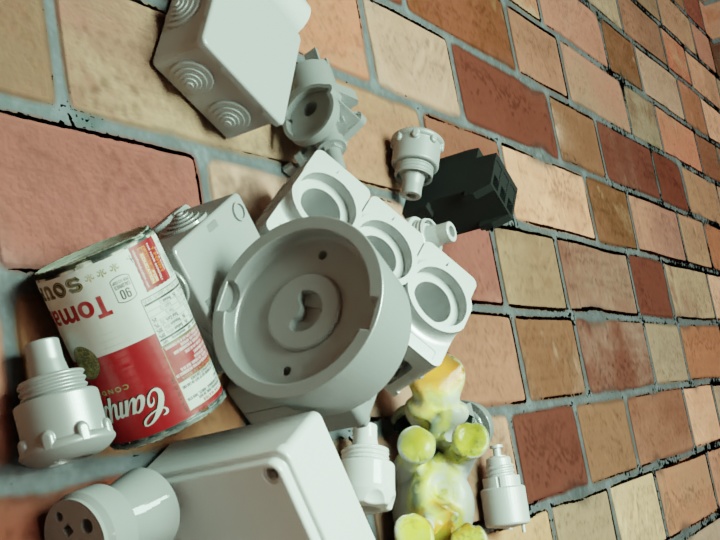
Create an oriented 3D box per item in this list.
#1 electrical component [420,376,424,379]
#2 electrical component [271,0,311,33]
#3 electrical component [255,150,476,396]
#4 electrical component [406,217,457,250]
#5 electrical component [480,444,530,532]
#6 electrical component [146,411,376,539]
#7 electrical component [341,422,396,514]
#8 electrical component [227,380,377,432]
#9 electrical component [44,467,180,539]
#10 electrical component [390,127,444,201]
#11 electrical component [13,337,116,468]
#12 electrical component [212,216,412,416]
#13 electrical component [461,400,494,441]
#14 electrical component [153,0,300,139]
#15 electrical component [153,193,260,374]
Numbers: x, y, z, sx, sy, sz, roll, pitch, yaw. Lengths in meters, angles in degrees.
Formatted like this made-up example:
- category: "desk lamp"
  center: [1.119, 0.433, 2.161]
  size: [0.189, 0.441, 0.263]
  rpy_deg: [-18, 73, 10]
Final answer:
- category: "electrical component"
  center: [0.016, 0.040, 0.824]
  size: [0.050, 0.056, 0.089]
  rpy_deg: [46, 40, -41]
- category: "electrical component"
  center: [-0.077, -0.210, 0.793]
  size: [0.081, 0.043, 0.043]
  rpy_deg: [46, 40, -41]
- category: "electrical component"
  center: [0.000, 0.000, 0.741]
  size: [0.150, 0.062, 0.089]
  rpy_deg: [40, 46, -10]
- category: "electrical component"
  center: [0.050, -0.025, 0.905]
  size: [0.048, 0.062, 0.048]
  rpy_deg: [33, 49, -49]
- category: "electrical component"
  center: [0.127, 0.195, 0.957]
  size: [0.040, 0.040, 0.078]
  rpy_deg: [16, 63, -57]
- category: "electrical component"
  center: [-0.057, 0.144, 0.596]
  size: [0.108, 0.109, 0.056]
  rpy_deg: [67, 28, -13]
- category: "electrical component"
  center: [0.004, 0.140, 0.768]
  size: [0.043, 0.043, 0.062]
  rpy_deg: [35, 47, -49]
- category: "electrical component"
  center: [-0.029, 0.064, 0.693]
  size: [0.061, 0.096, 0.061]
  rpy_deg: [58, 34, -27]
- category: "electrical component"
  center: [-0.126, 0.129, 0.548]
  size: [0.055, 0.045, 0.045]
  rpy_deg: [-10, 86, -60]
- category: "electrical component"
  center: [0.049, -0.092, 0.954]
  size: [0.048, 0.048, 0.062]
  rpy_deg: [37, 53, -48]
- category: "electrical component"
  center: [-0.152, 0.065, 0.537]
  size: [0.048, 0.048, 0.062]
  rpy_deg: [0, 70, -60]
- category: "electrical component"
  center: [-0.022, 0.031, 0.612]
  size: [0.060, 0.108, 0.108]
  rpy_deg: [42, 43, -53]
- category: "electrical component"
  center: [0.081, 0.136, 0.902]
  size: [0.055, 0.048, 0.066]
  rpy_deg: [-12, 87, -53]
- category: "electrical component"
  center: [-0.090, -0.150, 0.736]
  size: [0.100, 0.048, 0.099]
  rpy_deg: [45, 41, -41]
- category: "electrical component"
  center: [-0.092, 0.010, 0.658]
  size: [0.099, 0.048, 0.099]
  rpy_deg: [65, 31, -18]
